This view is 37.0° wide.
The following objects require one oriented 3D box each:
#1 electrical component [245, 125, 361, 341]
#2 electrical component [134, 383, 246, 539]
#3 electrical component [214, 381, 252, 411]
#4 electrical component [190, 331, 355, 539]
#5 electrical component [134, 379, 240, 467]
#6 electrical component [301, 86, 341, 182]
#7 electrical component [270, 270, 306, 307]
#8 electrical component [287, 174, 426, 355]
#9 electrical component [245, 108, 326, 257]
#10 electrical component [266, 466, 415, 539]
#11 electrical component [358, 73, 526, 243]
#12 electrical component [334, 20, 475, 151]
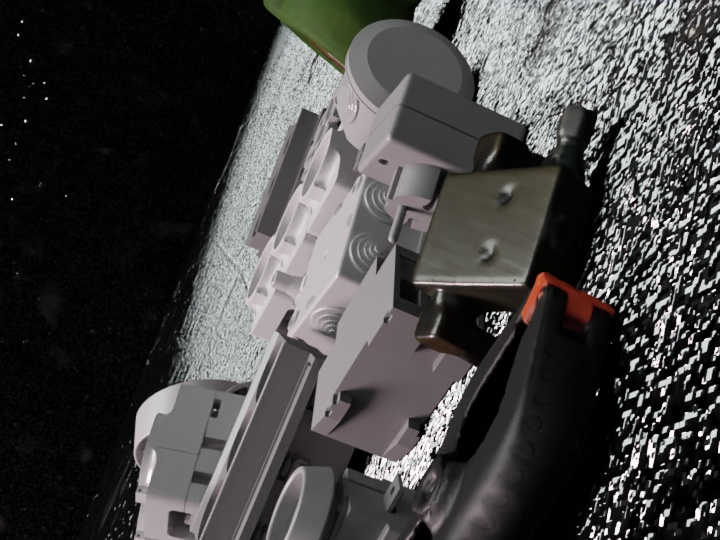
[{"bbox_3d":[-0.023,-0.023,0.753,0.089,0.062,0.150,-83,20,-52],"label":"electrical component"},{"bbox_3d":[-0.110,0.158,0.708,0.089,0.062,0.150,-80,2,-47],"label":"electrical component"},{"bbox_3d":[-0.081,0.110,0.783,0.047,0.055,0.055,146,145,-75],"label":"electrical component"},{"bbox_3d":[-0.039,0.103,0.587,0.079,0.063,0.121,-157,90,-78],"label":"electrical component"},{"bbox_3d":[-0.133,0.132,0.874,0.064,0.099,0.099,-88,23,-44],"label":"electrical component"},{"bbox_3d":[-0.003,-0.092,0.805,0.058,0.057,0.078,143,148,-67],"label":"electrical component"},{"bbox_3d":[-0.028,0.017,0.702,0.035,0.061,0.035,-157,90,-78],"label":"electrical component"},{"bbox_3d":[0.000,0.000,0.639,0.099,0.048,0.099,-52,18,50],"label":"electrical component"},{"bbox_3d":[-0.047,-0.070,0.940,0.079,0.063,0.121,143,148,-67],"label":"electrical component"},{"bbox_3d":[-0.006,0.110,0.448,0.048,0.055,0.066,-98,33,-68],"label":"electrical component"},{"bbox_3d":[0.035,-0.043,0.527,0.047,0.066,0.076,140,150,-66],"label":"electrical component"},{"bbox_3d":[0.025,-0.109,0.660,0.051,0.080,0.080,122,166,-56],"label":"electrical component"}]
